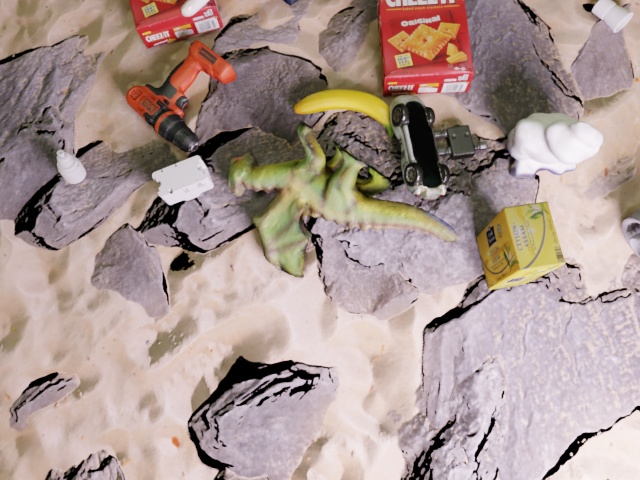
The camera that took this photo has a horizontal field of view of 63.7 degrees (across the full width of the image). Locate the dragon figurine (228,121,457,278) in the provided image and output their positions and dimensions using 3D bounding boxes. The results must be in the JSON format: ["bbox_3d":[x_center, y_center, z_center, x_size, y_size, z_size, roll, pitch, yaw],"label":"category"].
[{"bbox_3d":[0.003,-0.045,0.890,0.413,0.122,0.242,39,96,16],"label":"dragon figurine"}]

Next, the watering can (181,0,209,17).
[{"bbox_3d":[-0.133,-0.566,0.982,0.348,0.102,0.228,-25,69,-2],"label":"watering can"}]

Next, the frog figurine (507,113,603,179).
[{"bbox_3d":[0.392,-0.172,0.857,0.137,0.157,0.124,13,74,7],"label":"frog figurine"}]
